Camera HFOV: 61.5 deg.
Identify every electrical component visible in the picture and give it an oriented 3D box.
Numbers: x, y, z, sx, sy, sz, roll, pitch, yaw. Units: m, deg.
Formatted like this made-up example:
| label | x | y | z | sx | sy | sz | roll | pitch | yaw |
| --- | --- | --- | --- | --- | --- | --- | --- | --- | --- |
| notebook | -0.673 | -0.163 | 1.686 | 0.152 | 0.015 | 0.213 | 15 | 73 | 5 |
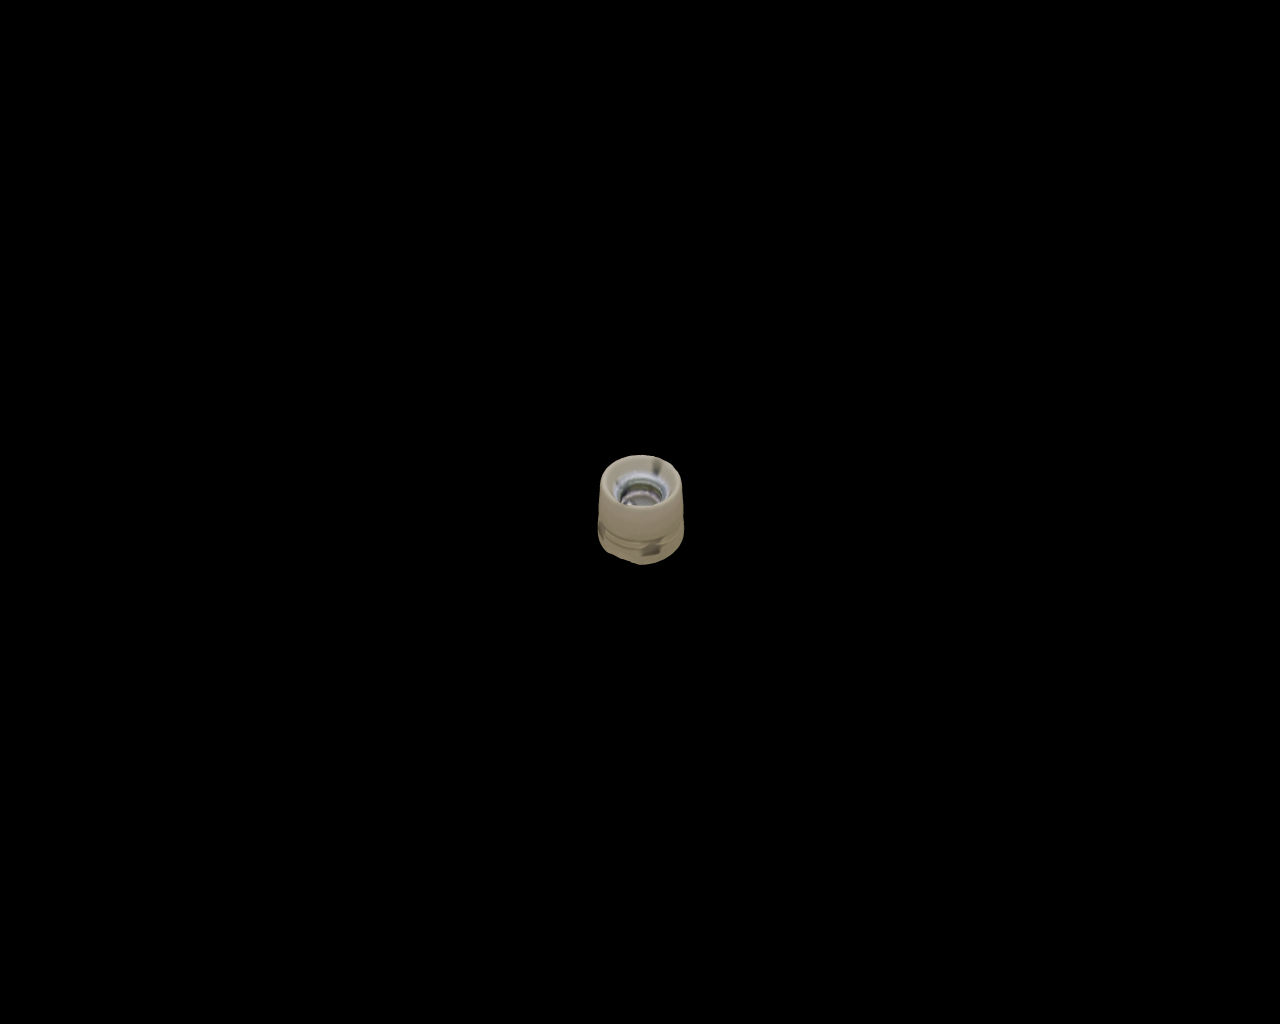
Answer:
| label | x | y | z | sx | sy | sz | roll | pitch | yaw |
| --- | --- | --- | --- | --- | --- | --- | --- | --- | --- |
| electrical component | 0.001 | -0.003 | 0.650 | 0.055 | 0.055 | 0.047 | 0 | -45 | 0 |
